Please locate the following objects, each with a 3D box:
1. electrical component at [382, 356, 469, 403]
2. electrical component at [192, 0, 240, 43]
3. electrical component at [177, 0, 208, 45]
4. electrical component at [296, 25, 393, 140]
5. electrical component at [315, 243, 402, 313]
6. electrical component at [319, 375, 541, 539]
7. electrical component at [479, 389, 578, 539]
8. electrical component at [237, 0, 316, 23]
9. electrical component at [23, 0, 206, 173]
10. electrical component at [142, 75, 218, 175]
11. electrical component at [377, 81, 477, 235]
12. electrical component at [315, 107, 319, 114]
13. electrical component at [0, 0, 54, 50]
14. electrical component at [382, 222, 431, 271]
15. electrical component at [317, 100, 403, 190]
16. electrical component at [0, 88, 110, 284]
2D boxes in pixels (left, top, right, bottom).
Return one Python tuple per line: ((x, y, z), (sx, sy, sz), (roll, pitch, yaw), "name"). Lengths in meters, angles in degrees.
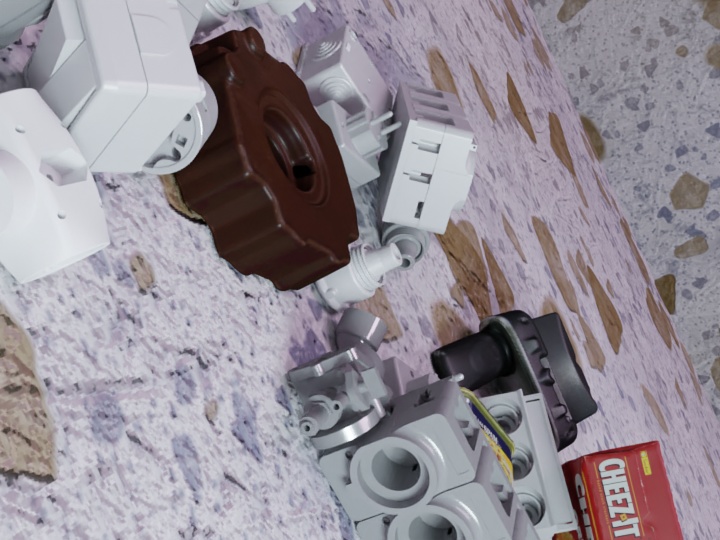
((0.041, 0.096, 0.756), (0.047, 0.077, 0.065), (39, 33, -51), "electrical component")
((-0.102, -0.189, 0.741), (0.048, 0.062, 0.048), (51, 25, -35), "electrical component")
((-0.135, -0.136, 0.608), (0.047, 0.066, 0.076), (41, 60, -49), "electrical component")
((-0.012, -0.158, 0.951), (0.099, 0.048, 0.099), (54, 23, -29), "electrical component")
((0.000, 0.000, 0.784), (0.048, 0.062, 0.048), (51, 24, -34), "electrical component")
((0.050, 0.158, 0.692), (0.150, 0.089, 0.061), (61, 21, -12), "electrical component")
((0.129, 0.172, 0.908), (0.063, 0.079, 0.121), (75, 4, -57), "electrical component")
((-0.065, -0.231, 0.857), (0.079, 0.077, 0.044), (49, 26, -40), "electrical component")
((-0.131, -0.090, 0.536), (0.061, 0.096, 0.061), (-3, 67, -39), "electrical component")
((-0.111, -0.088, 0.618), (0.055, 0.055, 0.047), (60, 17, -16), "electrical component")
((0.057, -0.100, 0.937), (0.150, 0.062, 0.089), (-93, -163, -68), "electrical component")
((-0.049, -0.119, 0.836), (0.061, 0.035, 0.035), (66, 20, 8), "electrical component")
((-0.181, -0.151, 0.520), (0.080, 0.051, 0.080), (51, 25, -35), "electrical component")
((0.040, -0.024, 0.939), (0.043, 0.043, 0.062), (54, 24, -29), "electrical component")
((-0.003, -0.107, 0.876), (0.066, 0.077, 0.047), (33, 38, -56), "electrical component")
((-0.154, -0.034, 0.465), (0.077, 0.043, 0.079), (65, 20, -3), "electrical component")
